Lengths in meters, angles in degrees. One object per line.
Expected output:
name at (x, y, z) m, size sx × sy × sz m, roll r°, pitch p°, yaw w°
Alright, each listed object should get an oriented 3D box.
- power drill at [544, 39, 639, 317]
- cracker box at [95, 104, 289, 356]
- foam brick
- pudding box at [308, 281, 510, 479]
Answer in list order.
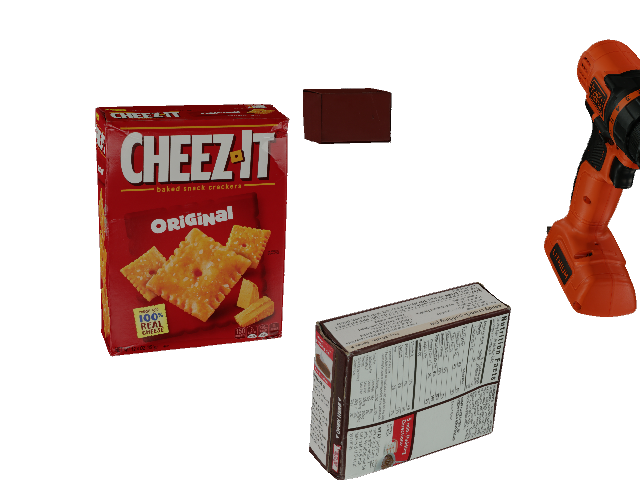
power drill at (0.227, -0.036, 0.809) m, size 0.057 × 0.188 × 0.184 m, roll 2°, pitch 34°, yaw -6°
cracker box at (-0.115, -0.011, 0.961) m, size 0.164 × 0.214 × 0.072 m, roll -4°, pitch 19°, yaw -18°
foam brick at (0.027, -0.125, 1.073) m, size 0.078 × 0.051 × 0.053 m, roll -3°, pitch 13°, yaw -20°
pudding box at (0.051, 0.080, 0.610) m, size 0.113 × 0.090 × 0.039 m, roll -13°, pitch 30°, yaw -28°
